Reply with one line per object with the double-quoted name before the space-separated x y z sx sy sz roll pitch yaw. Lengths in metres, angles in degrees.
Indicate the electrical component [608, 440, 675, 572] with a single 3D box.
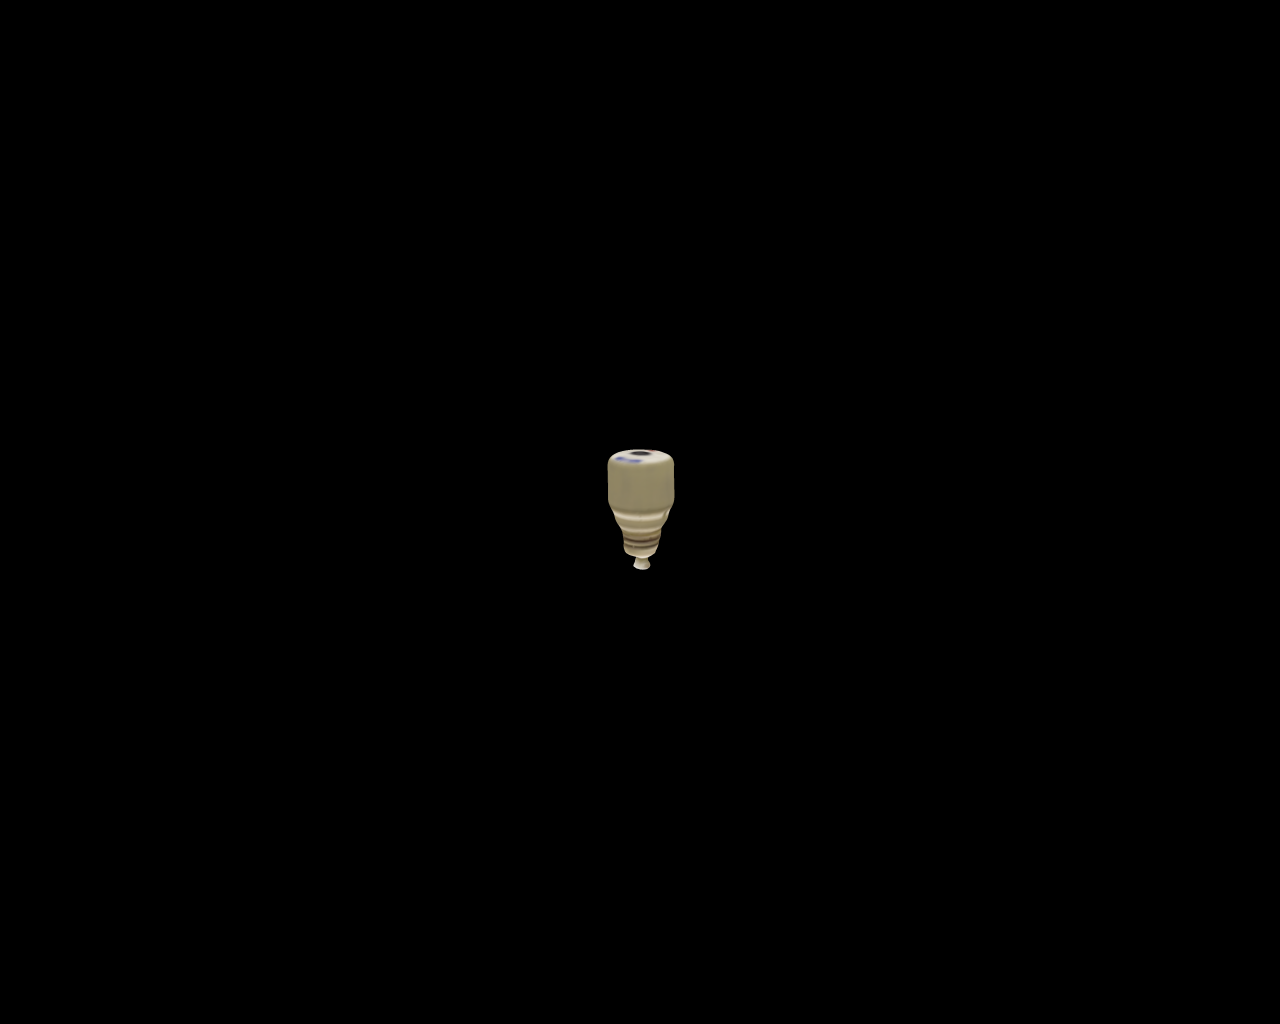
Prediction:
"electrical component" 0.001 -0.003 0.650 0.040 0.078 0.040 0 15 0
